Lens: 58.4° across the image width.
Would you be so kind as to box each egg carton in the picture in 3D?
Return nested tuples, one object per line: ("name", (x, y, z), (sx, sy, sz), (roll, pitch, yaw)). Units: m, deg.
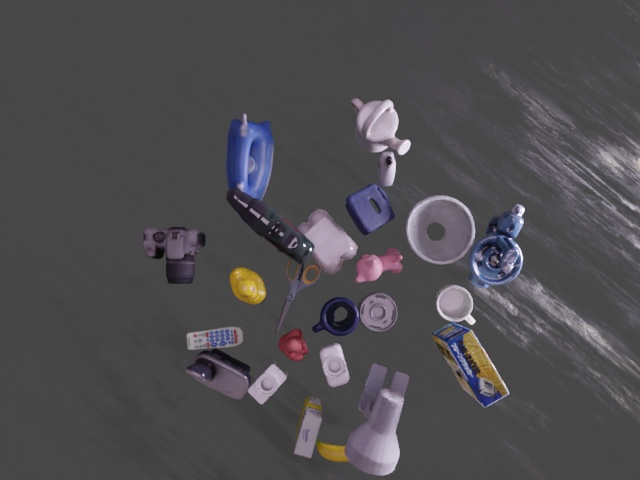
("egg carton", (0.013, 0.005, 1.409), (0.107, 0.069, 0.150), (-43, 86, -1))

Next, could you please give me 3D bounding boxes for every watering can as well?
("watering can", (0.142, -0.275, 1.361), (0.173, 0.194, 0.101), (23, 87, 3))

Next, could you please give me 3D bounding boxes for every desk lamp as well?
("desk lamp", (0.136, 0.404, 1.307), (0.118, 0.213, 0.203), (17, 87, 3))

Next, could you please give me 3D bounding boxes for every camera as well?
("camera", (-0.359, 0.039, 1.400), (0.143, 0.101, 0.137), (0, 86, 2))

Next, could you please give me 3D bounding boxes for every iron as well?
("iron", (-0.181, -0.175, 1.389), (0.118, 0.141, 0.258), (3, 86, 2))

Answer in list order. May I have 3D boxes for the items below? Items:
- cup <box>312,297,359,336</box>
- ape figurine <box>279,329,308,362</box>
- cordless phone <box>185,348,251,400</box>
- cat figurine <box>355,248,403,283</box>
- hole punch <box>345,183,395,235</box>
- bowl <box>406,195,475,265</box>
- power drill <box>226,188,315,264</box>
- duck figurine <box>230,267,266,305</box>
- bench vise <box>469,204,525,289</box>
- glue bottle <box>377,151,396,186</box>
("cup", (0.036, 0.189, 1.383), (0.118, 0.095, 0.092), (-29, 86, 0))
("ape figurine", (-0.064, 0.254, 1.383), (0.076, 0.092, 0.078), (15, 87, 3))
("cordless phone", (-0.241, 0.324, 1.336), (0.147, 0.185, 0.094), (23, 87, 3))
("cat figurine", (0.139, 0.060, 1.378), (0.128, 0.118, 0.067), (-17, 86, 0))
("hole punch", (0.123, -0.079, 1.401), (0.101, 0.091, 0.108), (-32, 86, -1))
("bowl", (0.289, -0.022, 1.401), (0.167, 0.075, 0.167), (0, 86, 1))
("power drill", (-0.112, -0.030, 1.344), (0.229, 0.208, 0.075), (37, 88, 4))
("duck figurine", (-0.181, 0.112, 1.398), (0.077, 0.086, 0.104), (-41, 86, -1))
("bench vise", (0.414, 0.010, 1.323), (0.121, 0.220, 0.207), (7, 86, 2))
("glue bottle", (0.160, -0.178, 1.365), (0.037, 0.173, 0.078), (-3, 86, 2))
